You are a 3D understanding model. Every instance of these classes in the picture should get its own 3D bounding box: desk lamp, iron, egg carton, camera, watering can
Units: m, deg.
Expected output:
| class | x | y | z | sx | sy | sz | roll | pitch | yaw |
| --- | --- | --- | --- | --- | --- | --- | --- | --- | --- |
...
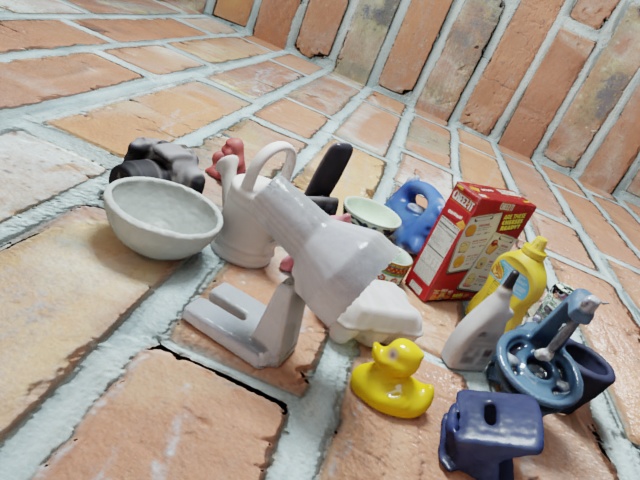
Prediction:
| class | x | y | z | sx | sy | sz | roll | pitch | yaw |
| --- | --- | --- | --- | --- | --- | --- | --- | --- | --- |
| desk lamp | -0.034 | 0.046 | 0.677 | 0.203 | 0.213 | 0.118 | 29 | 25 | 13 |
| iron | 0.202 | -0.064 | 1.208 | 0.119 | 0.141 | 0.257 | 12 | 26 | -24 |
| egg carton | 0.072 | 0.105 | 0.829 | 0.151 | 0.069 | 0.107 | 10 | 27 | -27 |
| camera | -0.275 | -0.113 | 0.926 | 0.142 | 0.101 | 0.137 | 34 | 26 | 23 |
| watering can | -0.098 | -0.066 | 0.875 | 0.172 | 0.194 | 0.101 | 27 | 24 | 9 |

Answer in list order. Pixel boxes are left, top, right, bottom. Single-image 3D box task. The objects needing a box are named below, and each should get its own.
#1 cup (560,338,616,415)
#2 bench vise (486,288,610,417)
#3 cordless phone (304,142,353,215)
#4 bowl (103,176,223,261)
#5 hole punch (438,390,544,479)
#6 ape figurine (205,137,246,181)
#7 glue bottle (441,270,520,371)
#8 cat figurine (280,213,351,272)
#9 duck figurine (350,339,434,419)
| class | x | y | z | sx | sy | sz | roll | pitch | yaw |
| --- | --- | --- | --- | --- | --- | --- | --- | --- | --- |
| cup | 0.370 | 0.204 | 0.863 | 0.092 | 0.095 | 0.117 | 14 | 26 | -21 |
| bench vise | 0.295 | 0.137 | 0.780 | 0.121 | 0.220 | 0.207 | 20 | 24 | -9 |
| cordless phone | -0.022 | -0.097 | 1.019 | 0.148 | 0.185 | 0.094 | -6 | 37 | -48 |
| bowl | -0.226 | -0.020 | 0.811 | 0.167 | 0.075 | 0.167 | 20 | 24 | -9 |
| hole punch | 0.199 | 0.223 | 0.674 | 0.101 | 0.091 | 0.109 | 25 | 24 | 4 |
| ape figurine | -0.176 | -0.159 | 1.121 | 0.076 | 0.092 | 0.077 | 15 | 25 | -18 |
| glue bottle | 0.245 | 0.116 | 0.835 | 0.078 | 0.173 | 0.037 | 11 | 27 | -26 |
| cat figurine | 0.008 | 0.003 | 0.922 | 0.067 | 0.118 | 0.128 | 36 | 27 | 26 |
| duck figurine | 0.099 | 0.165 | 0.711 | 0.104 | 0.086 | 0.077 | 24 | 24 | 2 |
